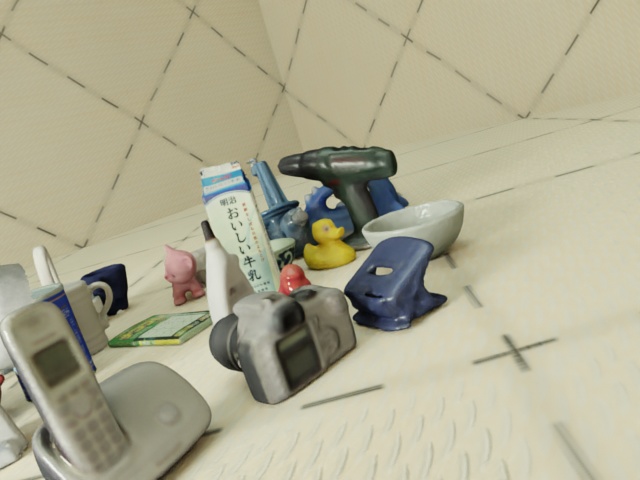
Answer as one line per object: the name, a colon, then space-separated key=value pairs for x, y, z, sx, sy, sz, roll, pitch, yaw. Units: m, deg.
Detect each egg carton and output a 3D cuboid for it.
egg carton: x=-0.212 y=0.042 z=1.228 sx=0.151 sy=0.069 sz=0.107 roll=-25 pitch=14 yaw=-34

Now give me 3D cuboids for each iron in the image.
iron: x=0.052 y=-0.075 z=1.221 sx=0.258 sy=0.141 sz=0.119 roll=-14 pitch=12 yaw=14

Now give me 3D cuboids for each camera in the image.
camera: x=-0.055 y=0.102 z=0.650 sx=0.136 sy=0.101 sz=0.143 roll=-5 pitch=17 yaw=46

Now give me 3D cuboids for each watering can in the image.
watering can: x=-0.439 y=0.105 z=0.944 sx=0.173 sy=0.194 sz=0.100 roll=-26 pitch=15 yaw=-38

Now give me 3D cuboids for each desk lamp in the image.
desk lamp: x=-0.399 y=0.150 z=0.631 sx=0.204 sy=0.214 sz=0.117 roll=-26 pitch=15 yaw=-37

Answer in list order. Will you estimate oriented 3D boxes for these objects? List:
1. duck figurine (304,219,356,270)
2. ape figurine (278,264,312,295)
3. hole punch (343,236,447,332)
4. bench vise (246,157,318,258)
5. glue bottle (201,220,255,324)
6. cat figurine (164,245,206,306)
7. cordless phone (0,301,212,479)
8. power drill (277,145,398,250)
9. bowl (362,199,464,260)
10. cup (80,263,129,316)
duck figurine: x=0.010 y=0.004 z=1.053 sx=0.104 sy=0.086 sz=0.078 roll=-8 pitch=15 yaw=38
ape figurine: x=-0.030 y=0.077 z=0.753 sx=0.078 sy=0.092 sz=0.076 roll=-19 pitch=12 yaw=-10
hole punch: x=0.088 y=0.052 z=0.706 sx=0.101 sy=0.091 sz=0.108 roll=-24 pitch=14 yaw=-30
bench vise: x=-0.080 y=-0.077 z=1.223 sx=0.206 sy=0.220 sz=0.122 roll=-5 pitch=17 yaw=45
glue bottle: x=-0.134 y=0.054 z=0.806 sx=0.037 sy=0.173 sz=0.078 roll=-9 pitch=14 yaw=33
cat figurine: x=-0.270 y=0.059 z=1.112 sx=0.067 sy=0.118 sz=0.127 roll=-20 pitch=12 yaw=-16
cordless phone: x=-0.188 y=0.128 z=0.507 sx=0.094 sy=0.185 sz=0.148 roll=-10 pitch=14 yaw=30
power drill: x=0.047 y=-0.084 z=1.105 sx=0.229 sy=0.208 sz=0.076 roll=-13 pitch=12 yaw=18
bowl: x=0.156 y=-0.006 z=0.919 sx=0.167 sy=0.075 sz=0.167 roll=-16 pitch=12 yaw=4
cup: x=-0.431 y=0.108 z=1.168 sx=0.092 sy=0.095 sz=0.117 roll=-18 pitch=12 yaw=-7
